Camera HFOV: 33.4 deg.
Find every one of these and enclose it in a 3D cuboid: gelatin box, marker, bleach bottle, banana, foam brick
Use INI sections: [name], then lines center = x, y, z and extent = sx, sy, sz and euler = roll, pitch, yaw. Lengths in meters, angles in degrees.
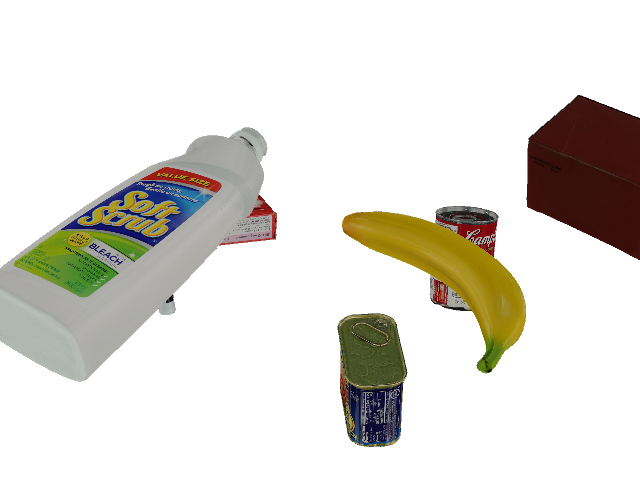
[gelatin box]
center = -0.094, -0.023, 1.013
extent = 0.089, 0.030, 0.073
euler = -7, 25, -19
[marker]
center = -0.178, 0.026, 1.186
extent = 0.020, 0.121, 0.020
euler = -4, 25, 2
[bleach bottle]
center = -0.129, -0.010, 0.791
extent = 0.103, 0.068, 0.250
euler = 24, 49, 23
[banana]
center = 0.091, 0.022, 0.782
extent = 0.069, 0.037, 0.198
euler = -13, 35, -26
[foam brick]
center = 0.160, -0.036, 0.592
extent = 0.078, 0.053, 0.051
euler = 31, 55, 35

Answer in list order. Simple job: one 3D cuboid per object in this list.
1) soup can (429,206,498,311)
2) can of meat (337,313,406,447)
[soup can]
center = 0.157, 0.019, 1.175
extent = 0.068, 0.102, 0.068
euler = 3, 15, -1
[can of meat]
center = 0.048, 0.134, 1.020
extent = 0.057, 0.084, 0.102
euler = -4, 36, -4
